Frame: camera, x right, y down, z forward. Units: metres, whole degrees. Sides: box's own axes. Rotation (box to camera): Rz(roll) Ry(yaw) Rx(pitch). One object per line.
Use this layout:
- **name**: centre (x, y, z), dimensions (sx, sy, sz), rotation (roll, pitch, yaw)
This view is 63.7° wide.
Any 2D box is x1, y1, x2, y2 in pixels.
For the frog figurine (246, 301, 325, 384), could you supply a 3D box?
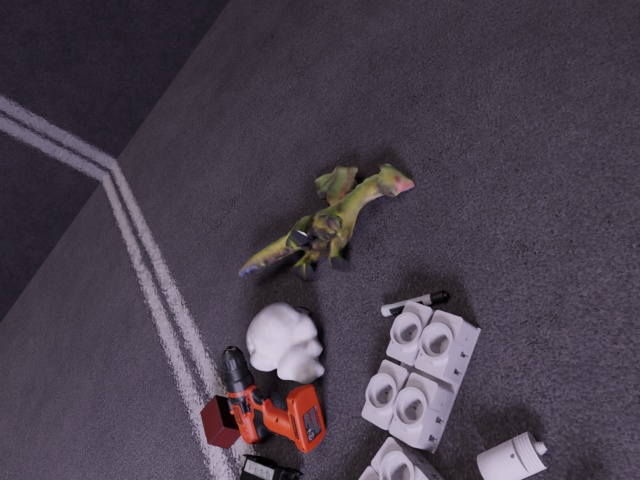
- **frog figurine**: centre (-0.064, 0.193, 0.927), dimensions (0.137, 0.120, 0.162), rotation (-30, 32, 3)

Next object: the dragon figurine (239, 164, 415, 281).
- **dragon figurine**: centre (0.003, -0.053, 1.063), dimensions (0.407, 0.120, 0.248), rotation (-15, 38, 36)
